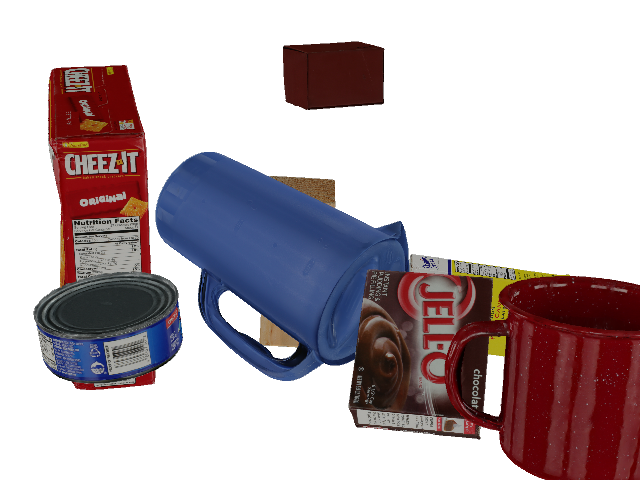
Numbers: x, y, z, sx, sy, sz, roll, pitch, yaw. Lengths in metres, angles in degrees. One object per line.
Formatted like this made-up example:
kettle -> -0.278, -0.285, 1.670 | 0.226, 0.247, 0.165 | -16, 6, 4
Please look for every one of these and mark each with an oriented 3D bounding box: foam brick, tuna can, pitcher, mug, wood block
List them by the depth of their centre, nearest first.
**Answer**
mug -> 0.119, 0.068, 0.522 | 0.117, 0.081, 0.093 | 2, 14, -1
tuna can -> -0.126, 0.051, 0.642 | 0.086, 0.034, 0.086 | -4, 23, 1
foam brick -> 0.012, -0.147, 0.951 | 0.078, 0.051, 0.053 | -7, 19, -23
pitcher -> -0.050, 0.016, 1.026 | 0.243, 0.145, 0.148 | 30, 31, 31
wood block -> -0.031, 0.028, 1.401 | 0.090, 0.206, 0.091 | 3, 23, -2

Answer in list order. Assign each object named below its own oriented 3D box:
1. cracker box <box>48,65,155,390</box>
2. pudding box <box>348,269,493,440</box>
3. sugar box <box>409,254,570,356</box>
cracker box -> -0.177, -0.013, 0.853 | 0.072, 0.214, 0.164 | -5, 27, -13
pudding box -> 0.072, 0.077, 0.740 | 0.090, 0.113, 0.039 | 3, -31, 10
sugar box -> 0.177, 0.074, 1.151 | 0.176, 0.093, 0.048 | 6, 22, 1
